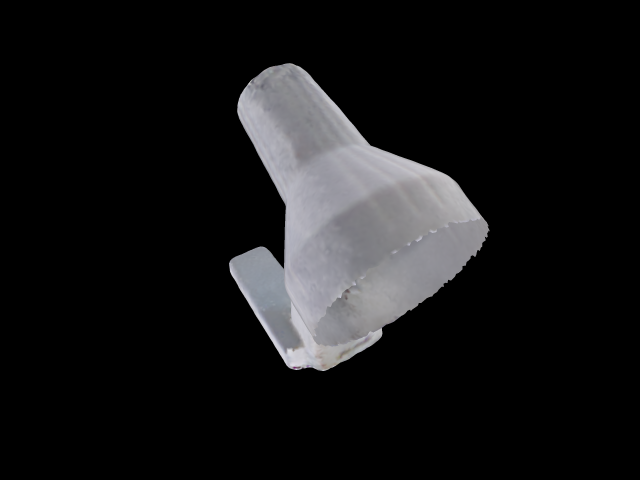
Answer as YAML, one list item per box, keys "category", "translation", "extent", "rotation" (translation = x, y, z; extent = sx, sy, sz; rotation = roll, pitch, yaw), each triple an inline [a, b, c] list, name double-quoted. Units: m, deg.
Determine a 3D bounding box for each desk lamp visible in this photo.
- category: "desk lamp"
  translation: [0.004, 0.001, 0.400]
  extent: [0.118, 0.214, 0.202]
  rotation: [-24, 50, -21]
